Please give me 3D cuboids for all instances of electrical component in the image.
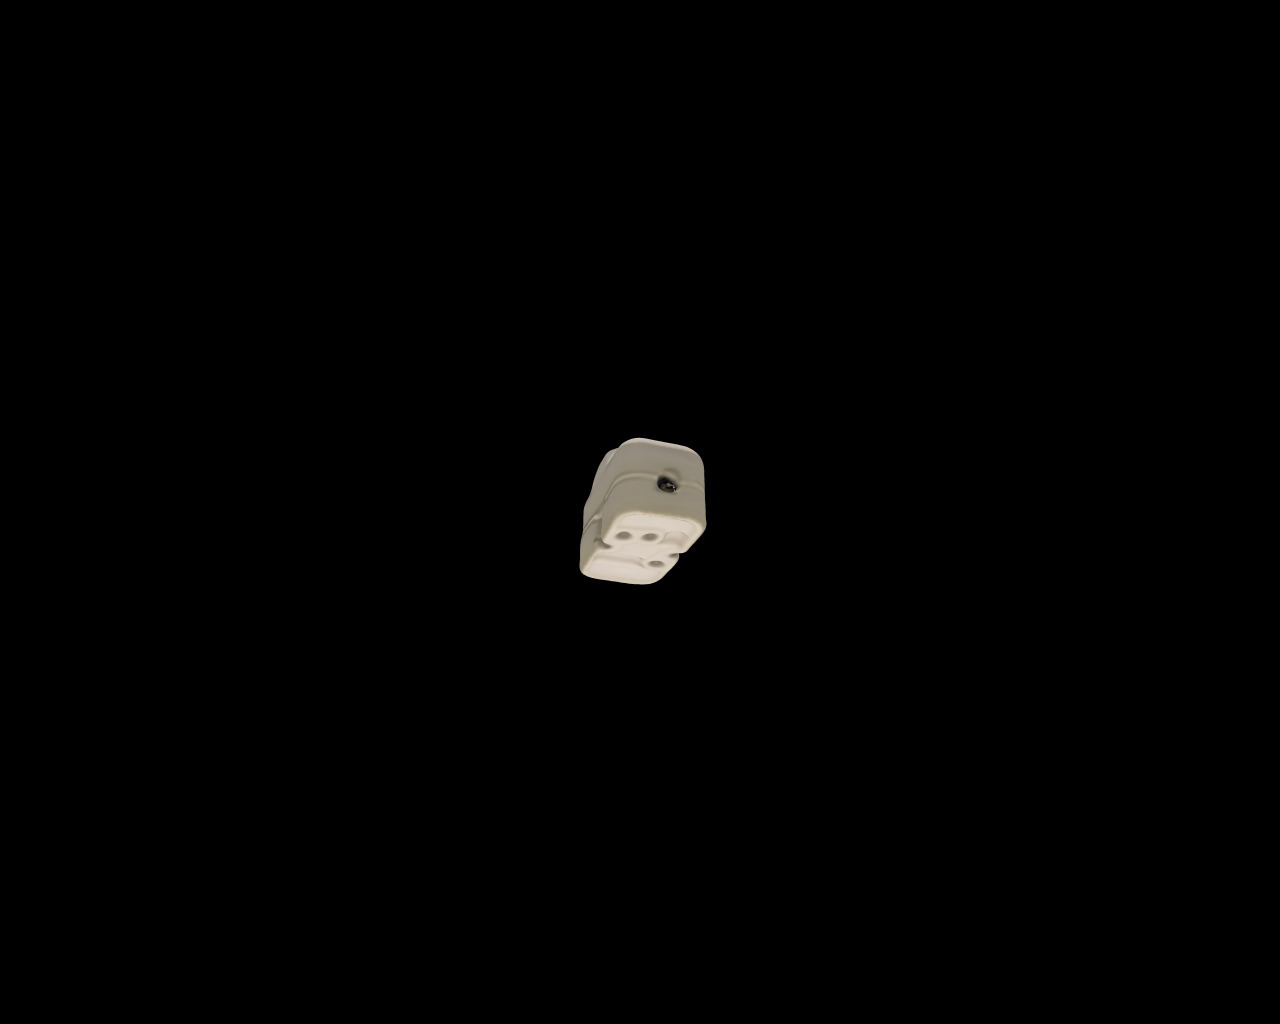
[{"bbox_3d":[0.001,-0.003,0.650,0.054,0.059,0.095,9,-30,-17],"label":"electrical component"}]
